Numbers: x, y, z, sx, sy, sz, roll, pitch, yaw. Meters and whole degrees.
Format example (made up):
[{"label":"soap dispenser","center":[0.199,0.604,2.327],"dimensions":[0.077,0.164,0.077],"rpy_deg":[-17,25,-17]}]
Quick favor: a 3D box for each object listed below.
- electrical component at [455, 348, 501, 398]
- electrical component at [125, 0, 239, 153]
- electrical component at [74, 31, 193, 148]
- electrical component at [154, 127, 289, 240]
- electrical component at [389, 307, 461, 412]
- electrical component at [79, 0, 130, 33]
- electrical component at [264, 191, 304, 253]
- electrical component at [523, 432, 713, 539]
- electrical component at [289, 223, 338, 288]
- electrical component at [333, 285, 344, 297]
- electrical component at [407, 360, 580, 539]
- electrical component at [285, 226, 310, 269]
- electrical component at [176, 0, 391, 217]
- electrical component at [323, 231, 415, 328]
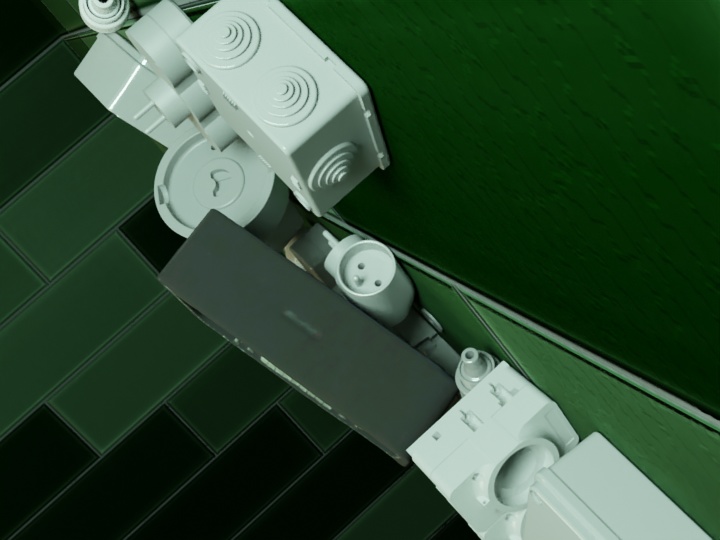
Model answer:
[{"label":"electrical component","center":[0.081,0.071,0.730],"dimensions":[0.035,0.035,0.061],"rpy_deg":[44,171,35]},{"label":"electrical component","center":[-0.137,-0.131,0.804],"dimensions":[0.052,0.074,0.138],"rpy_deg":[45,173,31]},{"label":"electrical component","center":[-0.188,-0.157,0.971],"dimensions":[0.109,0.056,0.109],"rpy_deg":[32,-174,-40]},{"label":"electrical component","center":[-0.113,-0.067,0.914],"dimensions":[0.108,0.108,0.060],"rpy_deg":[46,180,24]},{"label":"electrical component","center":[0.049,0.082,0.914],"dimensions":[0.095,0.059,0.053],"rpy_deg":[46,174,20]},{"label":"electrical component","center":[-0.221,-0.229,0.928],"dimensions":[0.043,0.043,0.062],"rpy_deg":[49,173,-10]},{"label":"electrical component","center":[-0.101,-0.065,1.019],"dimensions":[0.108,0.060,0.108],"rpy_deg":[42,169,10]},{"label":"electrical component","center":[0.152,0.169,0.631],"dimensions":[0.109,0.056,0.108],"rpy_deg":[45,157,32]},{"label":"electrical component","center":[-0.038,0.014,1.022],"dimensions":[0.047,0.076,0.083],"rpy_deg":[41,171,49]},{"label":"electrical component","center":[0.002,0.051,0.984],"dimensions":[0.052,0.074,0.138],"rpy_deg":[46,174,25]},{"label":"electrical component","center":[0.113,0.148,0.725],"dimensions":[0.150,0.089,0.062],"rpy_deg":[52,173,-37]},{"label":"electrical component","center":[-0.055,-0.023,1.074],"dimensions":[0.062,0.043,0.043],"rpy_deg":[44,173,46]},{"label":"electrical component","center":[-0.036,-0.081,0.519],"dimensions":[0.099,0.048,0.099],"rpy_deg":[46,174,19]},{"label":"electrical component","center":[0.000,0.000,0.811],"dimensions":[0.079,0.043,0.077],"rpy_deg":[45,174,23]}]
